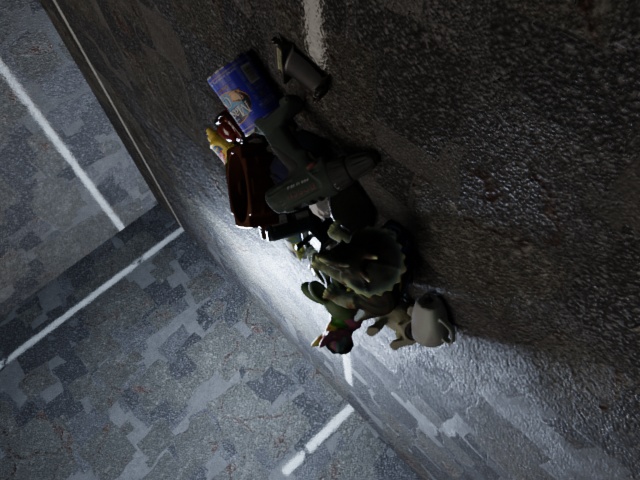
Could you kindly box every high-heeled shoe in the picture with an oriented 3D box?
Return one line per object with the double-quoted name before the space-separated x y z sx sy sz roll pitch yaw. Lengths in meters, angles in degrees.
"high-heeled shoe" 0.065 -0.054 1.186 0.145 0.086 0.248 -115 5 -69

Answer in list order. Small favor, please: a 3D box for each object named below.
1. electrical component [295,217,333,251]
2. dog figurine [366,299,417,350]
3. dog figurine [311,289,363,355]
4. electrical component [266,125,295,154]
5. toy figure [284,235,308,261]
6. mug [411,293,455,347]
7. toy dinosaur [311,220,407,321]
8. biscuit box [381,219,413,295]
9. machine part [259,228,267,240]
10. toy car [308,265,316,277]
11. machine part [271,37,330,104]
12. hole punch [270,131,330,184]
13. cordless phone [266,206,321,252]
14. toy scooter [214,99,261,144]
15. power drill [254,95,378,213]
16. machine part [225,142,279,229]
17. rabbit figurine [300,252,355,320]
"electrical component" -0.003 -0.004 1.341 0.048 0.119 0.074 46 160 14
"dog figurine" 0.181 0.168 1.330 0.172 0.121 0.191 32 -165 -13
"dog figurine" 0.051 0.202 1.471 0.191 0.219 0.108 52 159 -7
"electrical component" -0.093 -0.234 1.184 0.045 0.078 0.102 31 175 -21
"toy figure" -0.071 -0.017 1.548 0.089 0.082 0.180 38 162 38
"mug" 0.245 0.176 1.166 0.110 0.081 0.107 38 151 47
"toy dinosaur" 0.099 0.091 1.093 0.192 0.131 0.404 27 160 35
"biscuit box" 0.156 0.045 1.144 0.059 0.063 0.202 37 159 31
"machine part" -0.161 -0.092 1.551 0.179 0.056 0.179 168 89 -84
"toy car" 0.007 0.078 1.590 0.073 0.056 0.201 48 162 8
"machine part" -0.037 -0.299 0.957 0.139 0.039 0.084 44 153 26
"hole punch" -0.038 -0.162 1.124 0.142 0.116 0.092 33 148 42
"cordless phone" -0.065 -0.011 1.444 0.184 0.147 0.089 77 176 -61
"toy scooter" -0.198 -0.283 1.327 0.135 0.075 0.184 47 158 5
"power drill" -0.024 -0.170 1.024 0.207 0.232 0.086 61 -157 7
"machine part" -0.163 -0.132 1.312 0.202 0.087 0.200 -174 76 -65
"rabbit figurine" 0.040 0.113 1.328 0.121 0.159 0.170 149 120 -67
